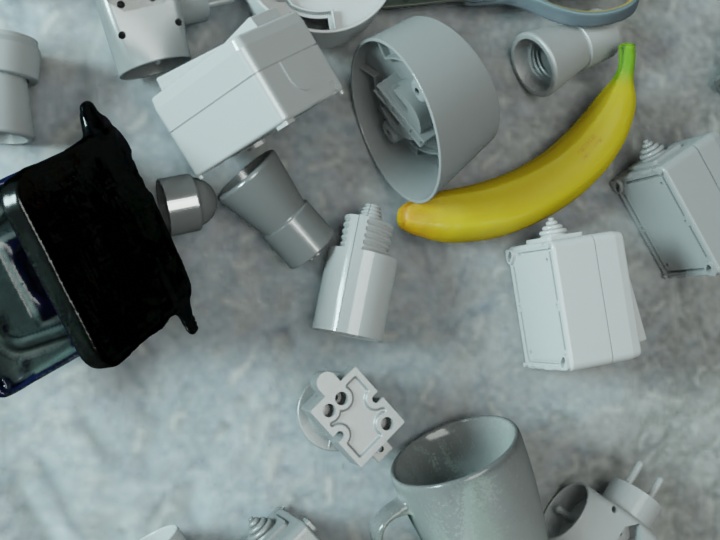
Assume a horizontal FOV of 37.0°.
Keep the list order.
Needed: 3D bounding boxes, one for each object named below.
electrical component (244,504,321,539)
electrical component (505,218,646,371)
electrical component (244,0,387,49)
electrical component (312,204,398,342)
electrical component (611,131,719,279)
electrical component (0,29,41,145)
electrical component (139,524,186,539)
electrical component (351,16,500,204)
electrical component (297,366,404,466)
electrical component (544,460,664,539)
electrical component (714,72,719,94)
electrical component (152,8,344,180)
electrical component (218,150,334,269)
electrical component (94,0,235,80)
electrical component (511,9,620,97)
[{"bbox_3d":[-0.039,0.184,0.619,0.061,0.062,0.096,-43,100,-16],"label":"electrical component"},{"bbox_3d":[0.138,0.013,0.688,0.061,0.062,0.096,-9,90,-19],"label":"electrical component"},{"bbox_3d":[-0.027,-0.184,0.639,0.099,0.064,0.099,1,80,-7],"label":"electrical component"},{"bbox_3d":[0.000,0.000,0.652,0.043,0.043,0.081,13,83,-17],"label":"electrical component"},{"bbox_3d":[0.220,-0.050,0.719,0.061,0.062,0.096,-33,97,-17],"label":"electrical component"},{"bbox_3d":[-0.200,-0.100,0.590,0.045,0.045,0.055,4,85,-18],"label":"electrical component"},{"bbox_3d":[-0.117,0.197,0.602,0.079,0.043,0.077,-31,97,-17],"label":"electrical component"},{"bbox_3d":[0.034,-0.098,0.642,0.064,0.099,0.099,-38,99,-23],"label":"electrical component"},{"bbox_3d":[-0.010,0.085,0.638,0.048,0.055,0.066,-44,101,-16],"label":"electrical component"},{"bbox_3d":[0.170,0.162,0.700,0.077,0.043,0.079,39,77,-13],"label":"electrical component"},{"bbox_3d":[0.279,-0.148,0.753,0.045,0.045,0.055,26,79,-15],"label":"electrical component"},{"bbox_3d":[-0.070,-0.099,0.611,0.061,0.096,0.062,59,41,-7],"label":"electrical component"},{"bbox_3d":[-0.047,-0.033,0.640,0.044,0.044,0.065,-45,106,-15],"label":"electrical component"},{"bbox_3d":[-0.113,-0.158,0.623,0.079,0.043,0.077,-18,93,-19],"label":"electrical component"},{"bbox_3d":[0.138,-0.146,0.709,0.065,0.044,0.044,-28,96,-22],"label":"electrical component"}]
